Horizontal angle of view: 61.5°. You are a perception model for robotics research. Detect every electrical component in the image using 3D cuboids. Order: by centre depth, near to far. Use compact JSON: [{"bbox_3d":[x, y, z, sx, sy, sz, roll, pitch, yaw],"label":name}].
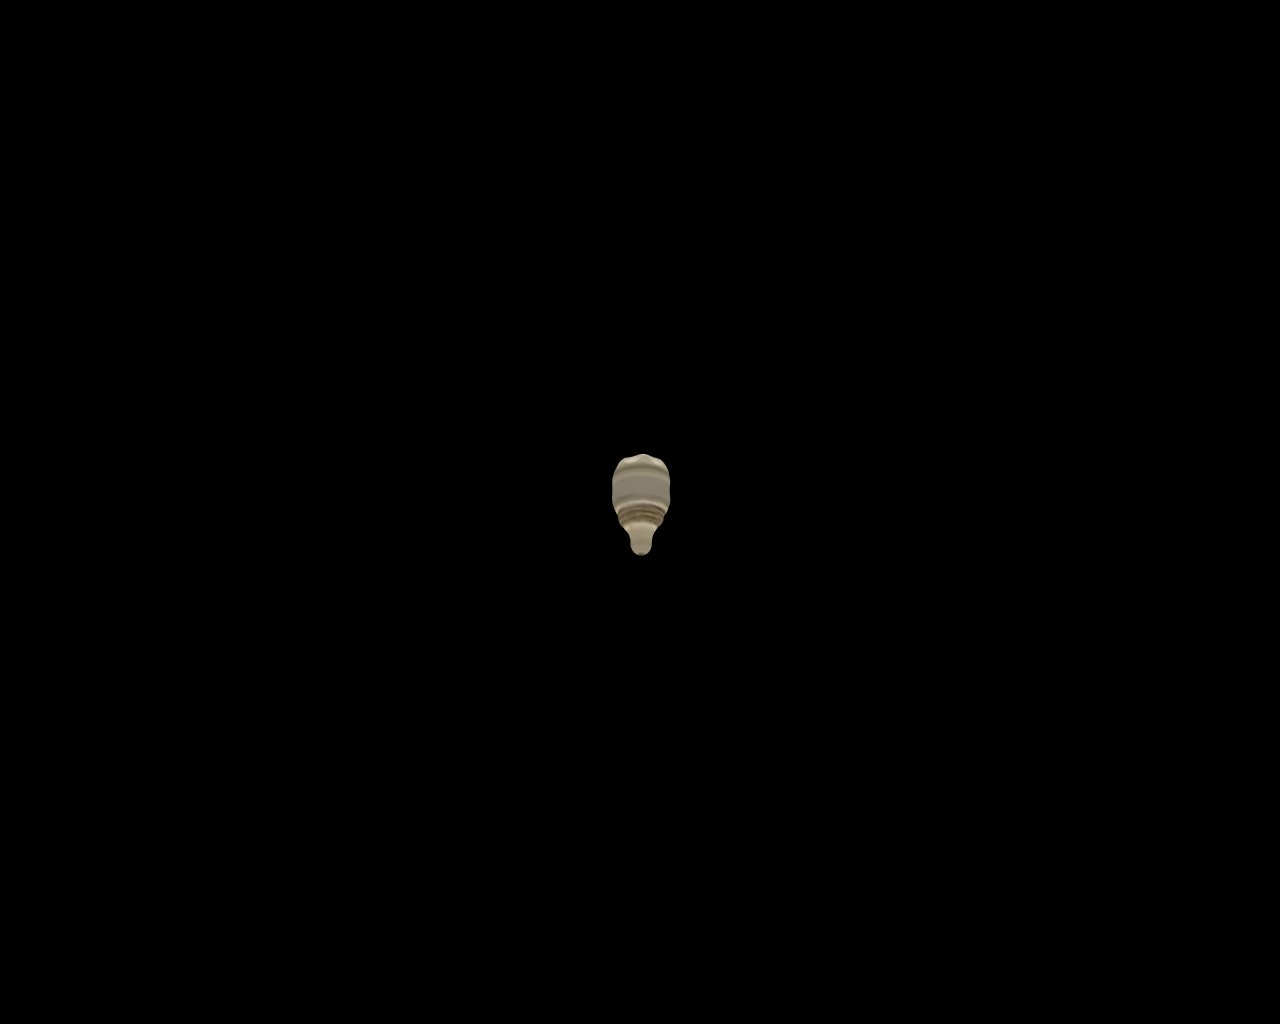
[{"bbox_3d":[0.001,-0.003,0.650,0.035,0.061,0.035,0,-22,0],"label":"electrical component"}]
